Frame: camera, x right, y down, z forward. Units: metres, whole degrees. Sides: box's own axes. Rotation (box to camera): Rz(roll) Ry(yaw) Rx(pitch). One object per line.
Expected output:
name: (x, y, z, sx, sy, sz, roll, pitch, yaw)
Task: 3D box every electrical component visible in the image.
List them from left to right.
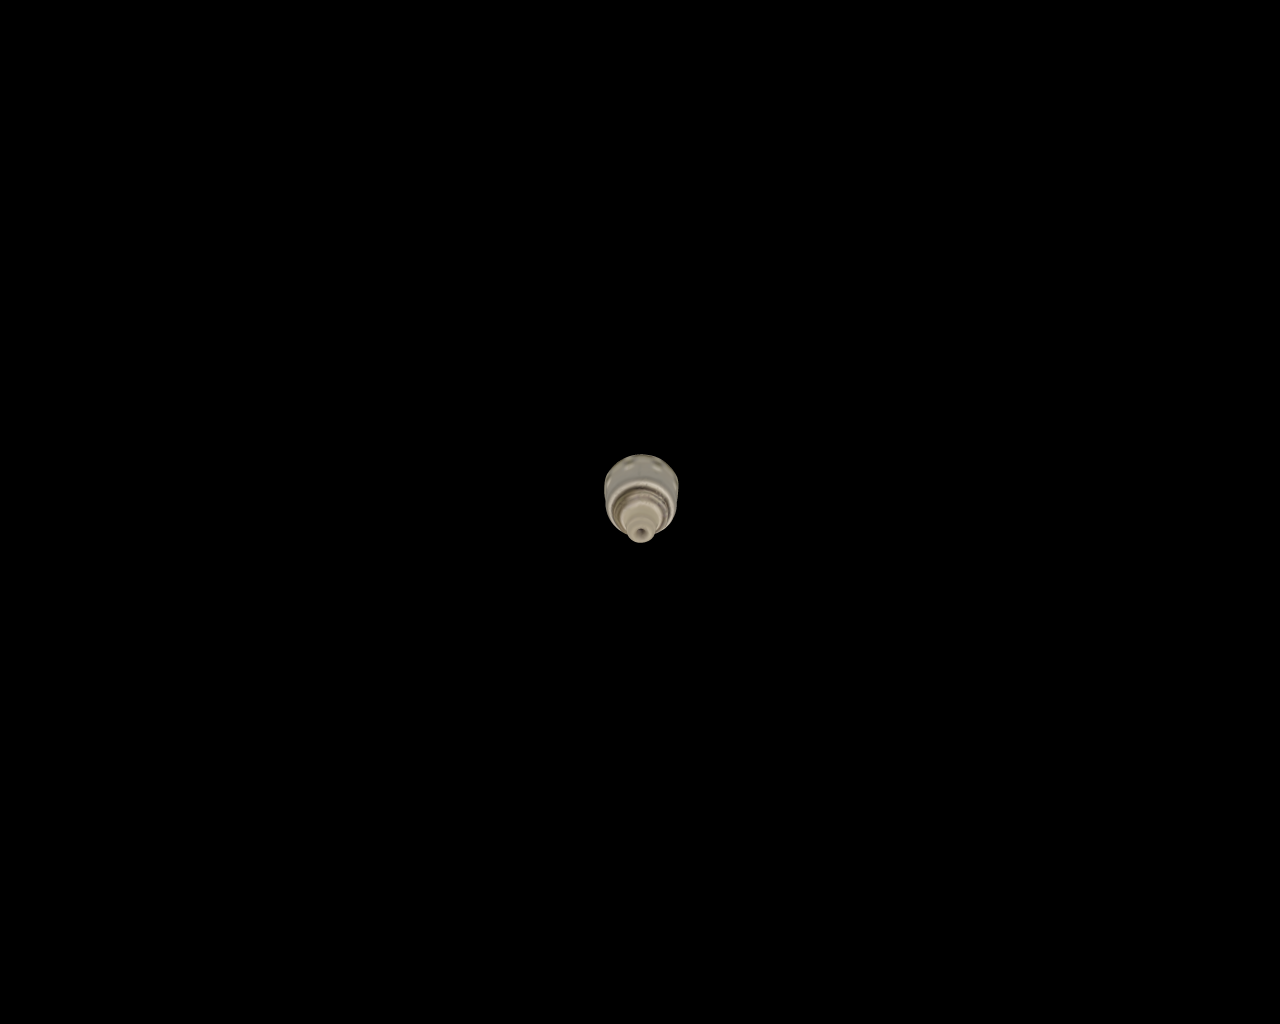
electrical component: (0.001, -0.003, 0.650, 0.048, 0.048, 0.062, 0, 32, 0)
